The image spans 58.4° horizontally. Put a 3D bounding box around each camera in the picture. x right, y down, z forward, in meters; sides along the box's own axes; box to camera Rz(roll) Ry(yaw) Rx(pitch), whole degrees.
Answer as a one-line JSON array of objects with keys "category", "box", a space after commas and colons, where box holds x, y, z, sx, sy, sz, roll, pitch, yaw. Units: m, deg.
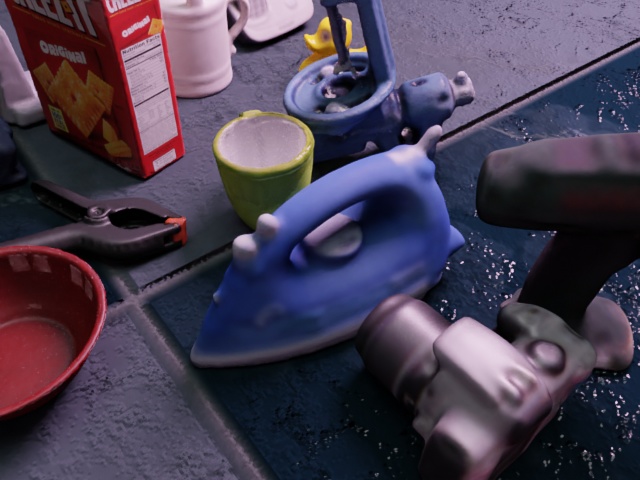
[{"category": "camera", "box": [0.104, 0.087, 0.417, 0.143, 0.101, 0.136, -31, 54, -28]}]

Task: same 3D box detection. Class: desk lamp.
[{"category": "desk lamp", "box": [-0.365, -0.243, 0.639, 0.204, 0.214, 0.117, -28, 53, -27]}]

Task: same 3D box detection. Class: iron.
[{"category": "iron", "box": [0.004, 0.002, 0.468, 0.259, 0.141, 0.118, -27, 52, -26]}]

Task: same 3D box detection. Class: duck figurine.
[{"category": "duck figurine", "box": [0.023, -0.251, 0.755, 0.105, 0.086, 0.077, -10, 47, -12]}]

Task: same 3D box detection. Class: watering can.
[{"category": "watering can", "box": [-0.171, -0.281, 0.699, 0.100, 0.194, 0.173, 32, 53, 26]}]

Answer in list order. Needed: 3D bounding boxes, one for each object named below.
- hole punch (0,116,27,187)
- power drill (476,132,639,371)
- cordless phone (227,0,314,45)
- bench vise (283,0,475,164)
[{"category": "hole punch", "box": [-0.372, -0.103, 0.589, 0.101, 0.091, 0.108, -30, 54, -28]}, {"category": "power drill", "box": [0.224, 0.007, 0.426, 0.229, 0.208, 0.075, 8, 46, 6]}, {"category": "cordless phone", "box": [-0.080, -0.387, 0.814, 0.094, 0.185, 0.148, 32, 52, 26]}, {"category": "bench vise", "box": [0.054, -0.181, 0.594, 0.208, 0.220, 0.121, -15, 48, -16]}]
